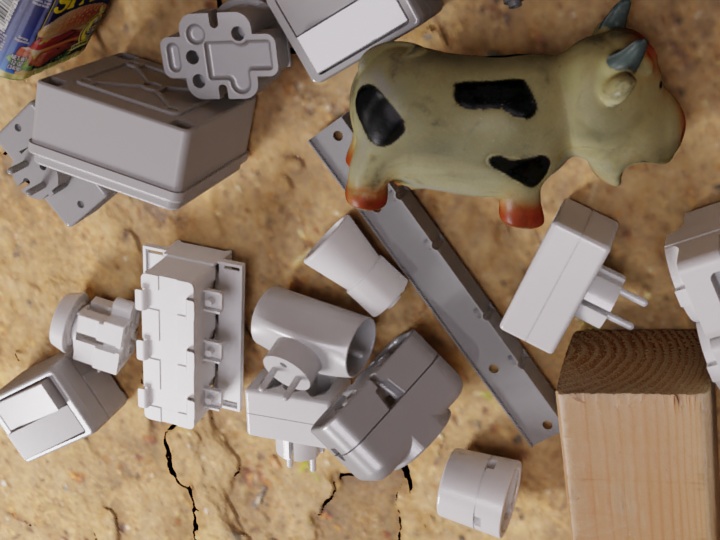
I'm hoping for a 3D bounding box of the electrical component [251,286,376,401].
[{"bbox_3d":[-0.041,0.056,0.741,0.077,0.079,0.043,18,147,24],"label":"electrical component"}]

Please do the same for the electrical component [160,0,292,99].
[{"bbox_3d":[-0.078,-0.142,0.686,0.078,0.057,0.058,2,113,19],"label":"electrical component"}]

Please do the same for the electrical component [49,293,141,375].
[{"bbox_3d":[-0.203,0.045,0.822,0.055,0.048,0.066,17,118,4],"label":"electrical component"}]

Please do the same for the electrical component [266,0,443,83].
[{"bbox_3d":[0.001,-0.163,0.645,0.096,0.061,0.061,-25,102,28],"label":"electrical component"}]

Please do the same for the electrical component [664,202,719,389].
[{"bbox_3d":[0.237,0.039,0.631,0.062,0.089,0.150,-20,105,26],"label":"electrical component"}]

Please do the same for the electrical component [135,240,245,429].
[{"bbox_3d":[-0.127,0.049,0.785,0.079,0.063,0.121,11,116,15],"label":"electrical component"}]

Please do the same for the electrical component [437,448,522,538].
[{"bbox_3d":[0.084,0.156,0.760,0.047,0.055,0.055,13,116,18],"label":"electrical component"}]

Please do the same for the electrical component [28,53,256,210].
[{"bbox_3d":[-0.139,-0.094,0.700,0.109,0.108,0.056,19,116,11],"label":"electrical component"}]

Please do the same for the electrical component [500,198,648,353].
[{"bbox_3d":[0.142,0.012,0.678,0.076,0.047,0.083,27,119,7],"label":"electrical component"}]

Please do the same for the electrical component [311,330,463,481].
[{"bbox_3d":[0.022,0.095,0.732,0.059,0.095,0.054,46,161,-4],"label":"electrical component"}]

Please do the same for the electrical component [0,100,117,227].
[{"bbox_3d":[-0.219,-0.073,0.757,0.047,0.075,0.083,-34,98,29],"label":"electrical component"}]

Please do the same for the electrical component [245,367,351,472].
[{"bbox_3d":[-0.044,0.115,0.793,0.066,0.047,0.076,7,115,17],"label":"electrical component"}]

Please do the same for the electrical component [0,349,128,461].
[{"bbox_3d":[-0.248,0.108,0.857,0.096,0.061,0.061,-25,102,28],"label":"electrical component"}]

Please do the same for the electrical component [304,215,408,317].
[{"bbox_3d":[0.000,0.000,0.730,0.065,0.044,0.044,43,120,-7],"label":"electrical component"}]
